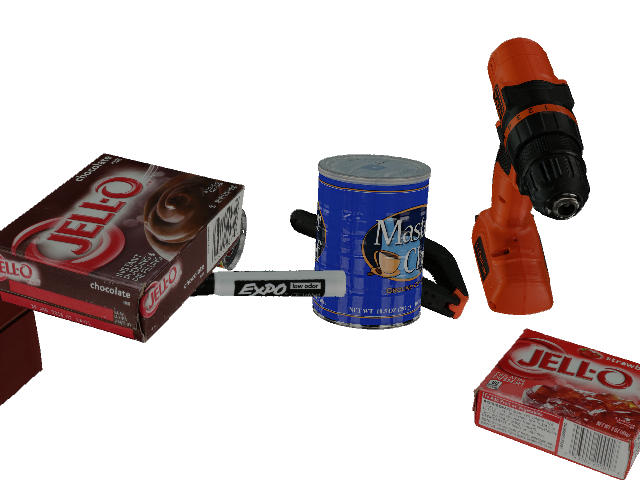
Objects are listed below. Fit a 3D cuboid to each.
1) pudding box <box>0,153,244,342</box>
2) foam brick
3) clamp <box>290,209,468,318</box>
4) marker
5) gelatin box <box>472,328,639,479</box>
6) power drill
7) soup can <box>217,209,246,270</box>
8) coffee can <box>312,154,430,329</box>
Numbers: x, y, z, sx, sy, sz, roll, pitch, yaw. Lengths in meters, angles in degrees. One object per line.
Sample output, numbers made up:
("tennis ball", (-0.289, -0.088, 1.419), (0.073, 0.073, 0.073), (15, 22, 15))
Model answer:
("pudding box", (-0.103, 0.000, 0.552), (0.090, 0.039, 0.113), (14, 31, 17))
("foam brick", (-0.233, 0.079, 0.714), (0.053, 0.051, 0.078), (8, 28, 23))
("clamp", (0.076, 0.012, 1.182), (0.164, 0.036, 0.210), (-16, 50, -33))
("marker", (-0.043, 0.030, 0.749), (0.121, 0.020, 0.020), (0, 0, -10))
("gelatin box", (0.140, 0.088, 0.595), (0.089, 0.030, 0.073), (17, 32, 27))
("power drill", (0.157, -0.033, 0.807), (0.057, 0.188, 0.184), (0, 43, -1))
("soup can", (-0.139, -0.010, 1.158), (0.102, 0.068, 0.068), (11, 3, 13))
("coffee can", (0.046, -0.001, 0.986), (0.103, 0.140, 0.103), (2, 16, -1))
